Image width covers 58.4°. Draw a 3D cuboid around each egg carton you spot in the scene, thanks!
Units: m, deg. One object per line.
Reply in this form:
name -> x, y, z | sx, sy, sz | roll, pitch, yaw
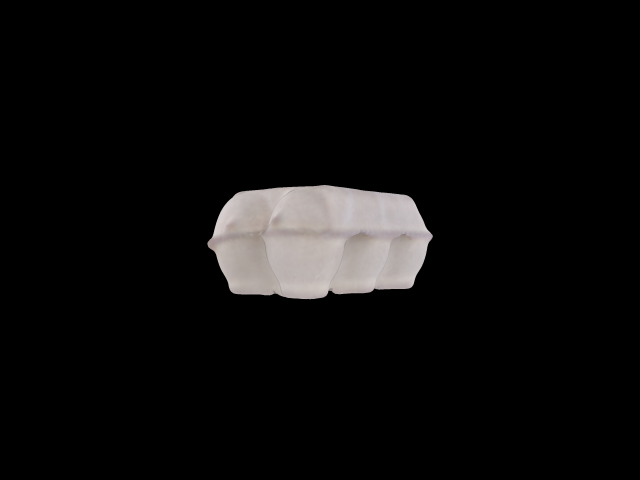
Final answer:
egg carton -> 0.004, 0.001, 0.400 | 0.107, 0.069, 0.151 | 0, 0, 40
